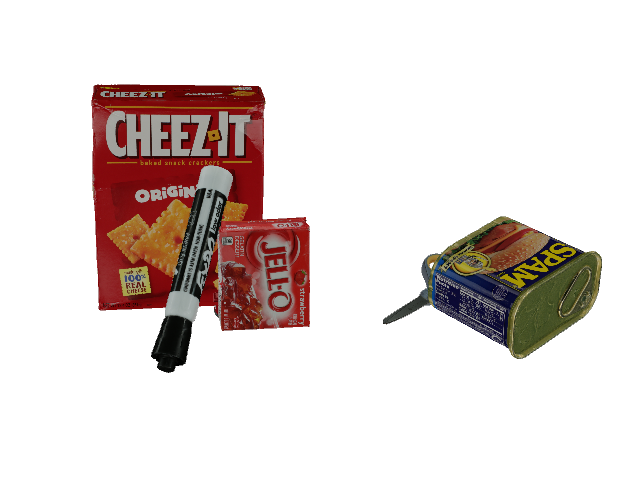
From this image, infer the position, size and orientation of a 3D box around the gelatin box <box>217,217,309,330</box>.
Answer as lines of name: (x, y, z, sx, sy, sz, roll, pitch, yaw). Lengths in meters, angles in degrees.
gelatin box: (-0.046, 0.027, 0.861, 0.073, 0.089, 0.030, -2, 21, -9)

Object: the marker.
marker: (-0.070, 0.015, 0.588, 0.020, 0.121, 0.020, 10, -25, 4)

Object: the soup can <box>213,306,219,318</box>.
soup can: (-0.096, 0.038, 1.270, 0.068, 0.102, 0.068, -1, 25, 0)

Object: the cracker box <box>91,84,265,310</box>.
cracker box: (-0.138, -0.041, 1.046, 0.164, 0.214, 0.072, -1, 21, -9)

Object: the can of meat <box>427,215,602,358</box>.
can of meat: (0.142, 0.030, 0.785, 0.101, 0.057, 0.084, -27, 39, -34)

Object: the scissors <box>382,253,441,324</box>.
scissors: (0.123, 0.056, 1.295, 0.201, 0.016, 0.096, -9, 40, -39)
